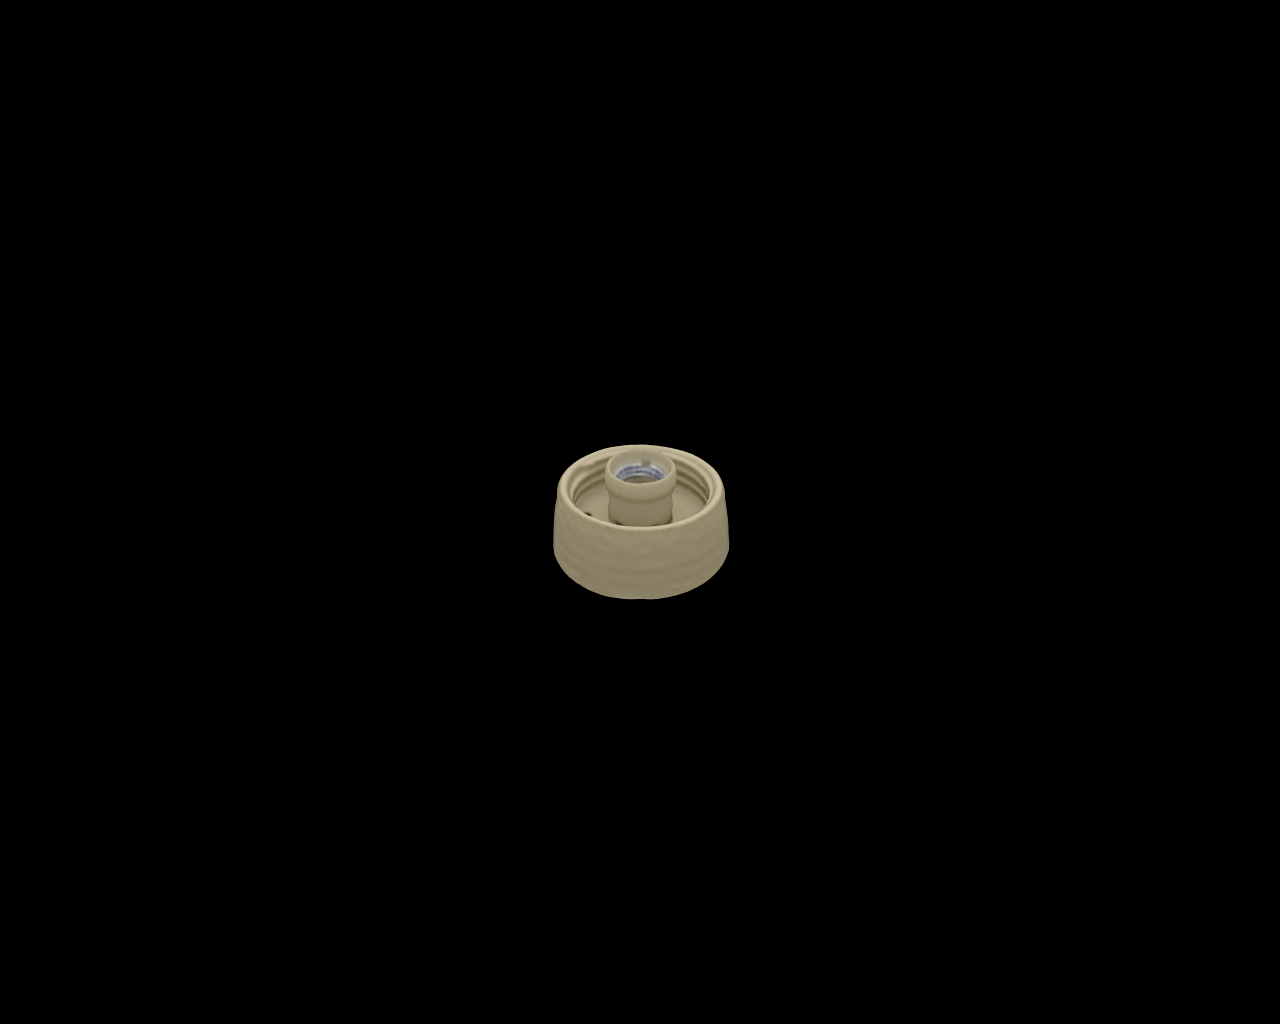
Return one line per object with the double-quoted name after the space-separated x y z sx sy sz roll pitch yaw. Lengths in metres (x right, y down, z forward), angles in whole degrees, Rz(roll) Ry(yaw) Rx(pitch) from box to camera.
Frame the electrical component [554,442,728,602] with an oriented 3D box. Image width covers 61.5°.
0.001 -0.003 0.650 0.108 0.060 0.108 0 34 0 "electrical component"
